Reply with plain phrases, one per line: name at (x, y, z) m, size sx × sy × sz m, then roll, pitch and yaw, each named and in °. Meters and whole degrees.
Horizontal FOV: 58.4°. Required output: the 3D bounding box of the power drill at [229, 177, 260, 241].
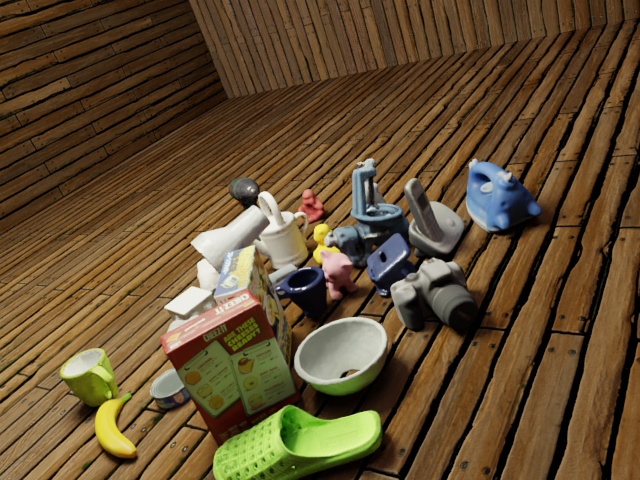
power drill at (-0.178, -0.079, 1.555) m, size 0.076 × 0.209 × 0.229 m, roll -28°, pitch 27°, yaw -15°

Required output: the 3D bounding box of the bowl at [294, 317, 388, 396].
bowl at (0.044, 0.212, 0.985) m, size 0.167 × 0.075 × 0.167 m, roll -16°, pitch 26°, yaw 8°

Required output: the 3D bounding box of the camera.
camera at (0.214, 0.104, 1.043) m, size 0.143 × 0.101 × 0.136 m, roll -22°, pitch 26°, yaw -5°

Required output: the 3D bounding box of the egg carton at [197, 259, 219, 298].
egg carton at (-0.254, 0.087, 1.447) m, size 0.107 × 0.069 × 0.150 m, roll -23°, pitch 26°, yaw -7°

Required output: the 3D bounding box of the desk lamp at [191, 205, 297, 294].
desk lamp at (-0.163, 0.042, 1.303) m, size 0.203 × 0.214 × 0.117 m, roll -30°, pitch 27°, yaw -18°

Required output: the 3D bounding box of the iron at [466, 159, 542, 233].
iron at (0.388, -0.120, 1.308) m, size 0.118 × 0.142 × 0.257 m, roll -23°, pitch 26°, yaw -5°

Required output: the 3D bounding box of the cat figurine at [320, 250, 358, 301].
cat figurine at (0.032, 0.062, 1.236) m, size 0.067 × 0.118 × 0.127 m, roll -26°, pitch 27°, yaw -12°

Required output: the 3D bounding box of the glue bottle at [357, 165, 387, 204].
glue bottle at (0.123, -0.109, 1.439) m, size 0.078 × 0.173 × 0.037 m, roll -27°, pitch 27°, yaw -13°

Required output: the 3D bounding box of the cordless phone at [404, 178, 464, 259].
cordless phone at (0.243, -0.065, 1.254) m, size 0.093 × 0.185 × 0.148 m, roll -2°, pitch 31°, yaw 33°

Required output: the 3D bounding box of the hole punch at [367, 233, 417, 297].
hole punch at (0.147, 0.050, 1.207) m, size 0.101 × 0.091 × 0.108 m, roll -20°, pitch 26°, yaw 1°

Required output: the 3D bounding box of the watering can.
watering can at (-0.112, -0.026, 1.421) m, size 0.100 × 0.194 × 0.173 m, roll 7°, pitch 37°, yaw 44°

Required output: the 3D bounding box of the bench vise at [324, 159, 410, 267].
bench vise at (0.103, -0.060, 1.304) m, size 0.121 × 0.220 × 0.208 m, roll 10°, pitch 39°, yaw 46°

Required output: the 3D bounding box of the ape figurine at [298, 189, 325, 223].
ape figurine at (-0.025, -0.100, 1.620) m, size 0.077 × 0.092 × 0.076 m, roll 3°, pitch 34°, yaw 39°

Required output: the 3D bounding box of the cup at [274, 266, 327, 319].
cup at (-0.034, 0.120, 1.196) m, size 0.117 × 0.095 × 0.091 m, roll -18°, pitch 26°, yaw 5°

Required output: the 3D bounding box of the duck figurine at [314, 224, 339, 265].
duck figurine at (0.013, 0.005, 1.396) m, size 0.077 × 0.086 × 0.104 m, roll -16°, pitch 26°, yaw 9°
